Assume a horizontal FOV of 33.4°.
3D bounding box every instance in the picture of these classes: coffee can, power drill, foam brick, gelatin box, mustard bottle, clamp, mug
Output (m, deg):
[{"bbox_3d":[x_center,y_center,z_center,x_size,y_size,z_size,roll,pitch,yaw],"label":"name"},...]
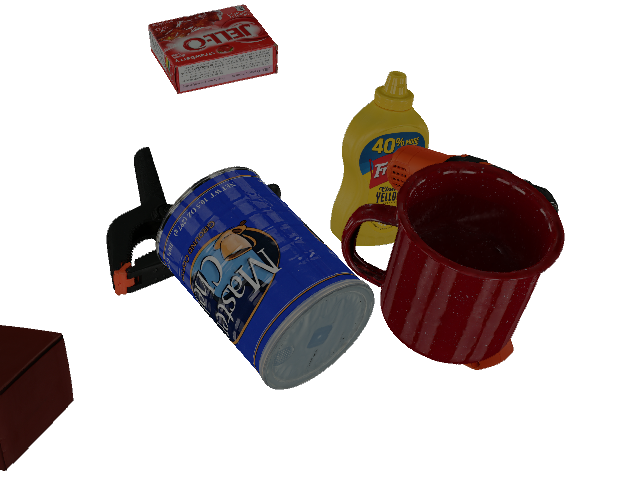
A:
[{"bbox_3d":[-0.043,0.027,0.801,0.140,0.103,0.102,46,25,28],"label":"coffee can"},{"bbox_3d":[0.134,0.016,0.952,0.057,0.188,0.185,-18,27,-32],"label":"power drill"},{"bbox_3d":[-0.199,0.095,0.666,0.053,0.051,0.078,7,29,21],"label":"foam brick"},{"bbox_3d":[-0.088,-0.158,0.875,0.089,0.030,0.073,-16,43,-17],"label":"gelatin box"},{"bbox_3d":[0.068,-0.089,1.144,0.096,0.192,0.058,-7,32,-24],"label":"mustard bottle"},{"bbox_3d":[-0.157,-0.022,1.057,0.165,0.036,0.209,20,41,19],"label":"clamp"},{"bbox_3d":[0.068,0.013,0.603,0.117,0.082,0.093,13,43,1],"label":"mug"}]
